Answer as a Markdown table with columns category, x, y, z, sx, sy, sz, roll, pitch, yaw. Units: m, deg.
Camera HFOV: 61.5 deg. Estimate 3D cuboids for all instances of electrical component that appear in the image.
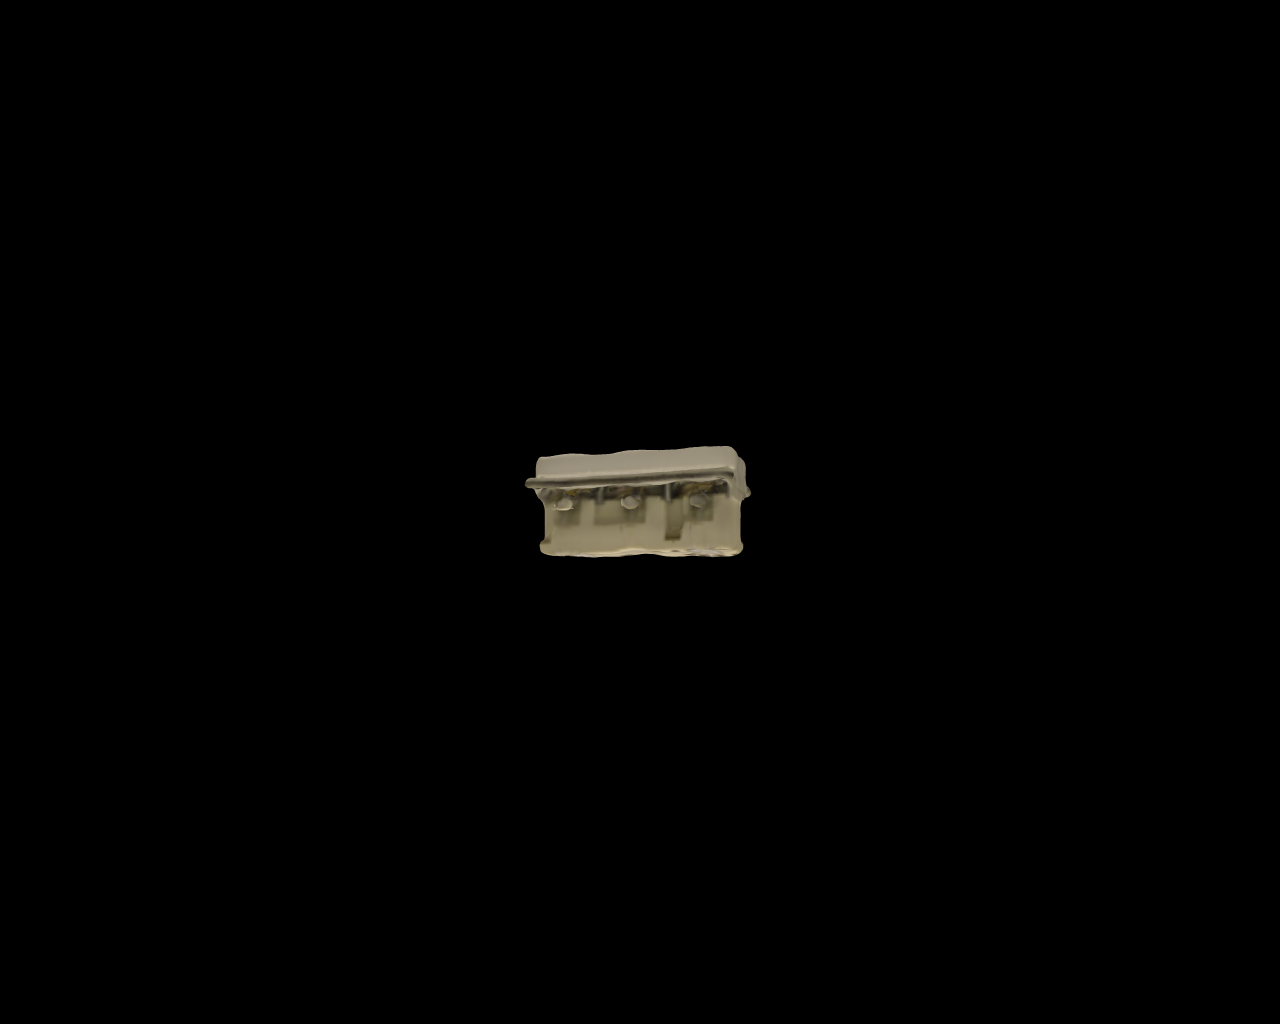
| category | x | y | z | sx | sy | sz | roll | pitch | yaw |
| --- | --- | --- | --- | --- | --- | --- | --- | --- | --- |
| electrical component | 0.001 | -0.003 | 0.650 | 0.121 | 0.063 | 0.078 | -2 | -7 | 14 |
